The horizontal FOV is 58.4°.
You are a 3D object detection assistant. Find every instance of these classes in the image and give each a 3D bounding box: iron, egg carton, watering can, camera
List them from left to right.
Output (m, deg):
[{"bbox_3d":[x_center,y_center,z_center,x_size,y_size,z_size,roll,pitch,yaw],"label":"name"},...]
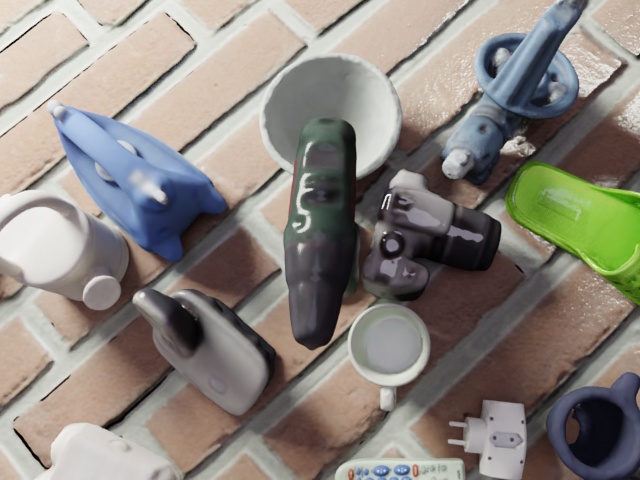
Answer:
[{"bbox_3d":[-0.281,0.006,0.612,0.172,0.194,0.101,17,78,6],"label":"watering can"},{"bbox_3d":[-0.228,0.267,0.614,0.150,0.069,0.107,20,79,7],"label":"egg carton"},{"bbox_3d":[-0.239,-0.094,0.661,0.258,0.141,0.119,38,81,10],"label":"iron"},{"bbox_3d":[0.127,0.002,0.644,0.136,0.101,0.143,16,78,6],"label":"camera"}]

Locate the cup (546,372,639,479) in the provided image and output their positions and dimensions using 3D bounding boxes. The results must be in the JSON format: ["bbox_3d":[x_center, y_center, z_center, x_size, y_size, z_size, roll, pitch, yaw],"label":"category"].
[{"bbox_3d":[0.281,0.187,0.598,0.091,0.095,0.118,35,81,10],"label":"cup"}]

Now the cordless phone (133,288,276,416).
[{"bbox_3d":[-0.121,0.111,0.586,0.147,0.185,0.094,35,81,10],"label":"cordless phone"}]

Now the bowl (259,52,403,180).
[{"bbox_3d":[0.014,-0.135,0.694,0.167,0.075,0.167,0,77,2],"label":"bowl"}]

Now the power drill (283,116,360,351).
[{"bbox_3d":[0.005,0.002,0.594,0.075,0.208,0.230,1,77,3],"label":"power drill"}]

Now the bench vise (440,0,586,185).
[{"bbox_3d":[0.217,-0.155,0.616,0.121,0.220,0.207,19,78,7],"label":"bench vise"}]
